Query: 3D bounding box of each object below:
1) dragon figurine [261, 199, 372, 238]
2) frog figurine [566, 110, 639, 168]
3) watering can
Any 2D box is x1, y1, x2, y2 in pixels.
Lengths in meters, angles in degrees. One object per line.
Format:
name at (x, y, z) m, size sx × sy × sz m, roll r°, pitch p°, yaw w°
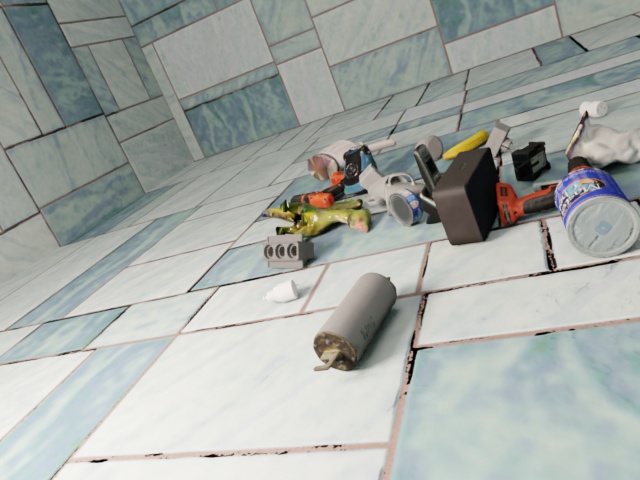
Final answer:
dragon figurine at (0.004, -0.072, 1.429) m, size 0.244 × 0.121 × 0.413 m, roll -11°, pitch 16°, yaw -23°
frog figurine at (0.616, -0.193, 1.092) m, size 0.160 × 0.120 × 0.139 m, roll 27°, pitch 30°, yaw 18°
watering can at (0.095, -0.309, 1.891) m, size 0.347 × 0.102 × 0.228 m, roll 0°, pitch 30°, yaw 48°
